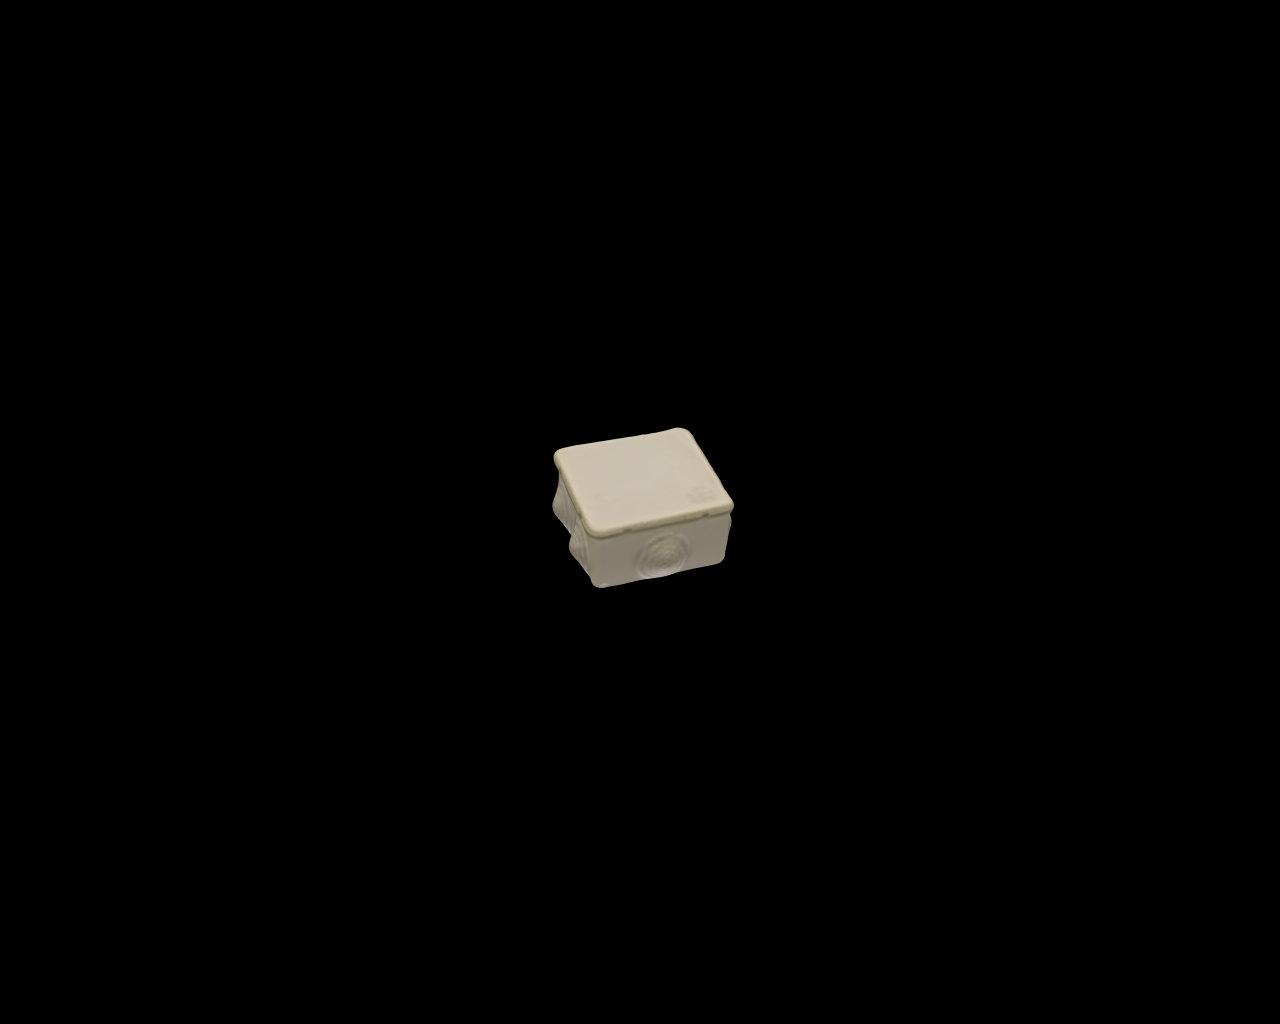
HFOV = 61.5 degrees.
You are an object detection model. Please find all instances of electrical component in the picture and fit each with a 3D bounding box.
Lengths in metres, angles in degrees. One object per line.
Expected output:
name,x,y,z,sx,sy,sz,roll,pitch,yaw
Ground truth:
electrical component,0.001,-0.003,0.650,0.100,0.048,0.100,-11,39,-14
